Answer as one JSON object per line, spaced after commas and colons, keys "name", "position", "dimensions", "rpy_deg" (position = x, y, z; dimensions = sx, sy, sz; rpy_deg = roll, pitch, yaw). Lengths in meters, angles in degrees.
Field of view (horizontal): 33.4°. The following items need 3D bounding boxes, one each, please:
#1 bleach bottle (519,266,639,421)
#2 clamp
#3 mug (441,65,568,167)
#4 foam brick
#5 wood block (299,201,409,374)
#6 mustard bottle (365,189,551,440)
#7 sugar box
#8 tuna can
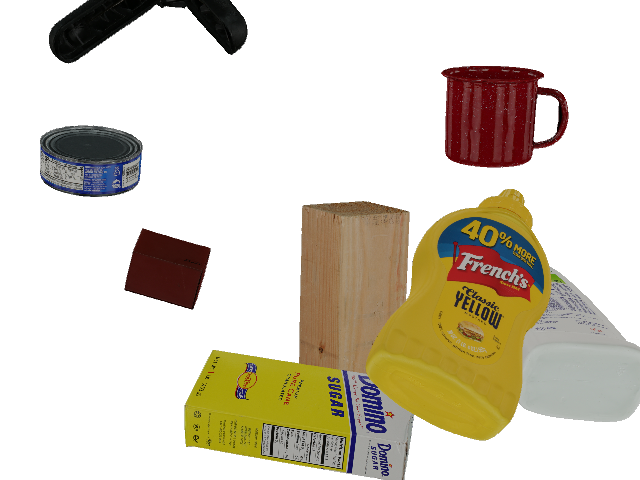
{"name": "bleach bottle", "position": [0.189, 0.061, 0.917], "dimensions": [0.102, 0.068, 0.251], "rpy_deg": [6, 21, -5]}
{"name": "clamp", "position": [-0.088, -0.165, 0.681], "dimensions": [0.120, 0.171, 0.039], "rpy_deg": [9, -43, 11]}
{"name": "mug", "position": [0.169, -0.114, 0.985], "dimensions": [0.117, 0.081, 0.093], "rpy_deg": [4, 17, 13]}
{"name": "foam brick", "position": [-0.163, 0.030, 1.136], "dimensions": [0.078, 0.051, 0.053], "rpy_deg": [17, 29, -3]}
{"name": "wood block", "position": [0.036, 0.065, 1.191], "dimensions": [0.090, 0.206, 0.091], "rpy_deg": [-5, 12, -32]}
{"name": "mustard bottle", "position": [0.105, 0.034, 0.720], "dimensions": [0.096, 0.191, 0.058], "rpy_deg": [28, -39, 0]}
{"name": "sugar box", "position": [-0.014, 0.138, 0.859], "dimensions": [0.176, 0.048, 0.093], "rpy_deg": [6, 25, 7]}
{"name": "tuna can", "position": [-0.196, -0.068, 0.911], "dimensions": [0.086, 0.034, 0.086], "rpy_deg": [7, 24, -3]}
